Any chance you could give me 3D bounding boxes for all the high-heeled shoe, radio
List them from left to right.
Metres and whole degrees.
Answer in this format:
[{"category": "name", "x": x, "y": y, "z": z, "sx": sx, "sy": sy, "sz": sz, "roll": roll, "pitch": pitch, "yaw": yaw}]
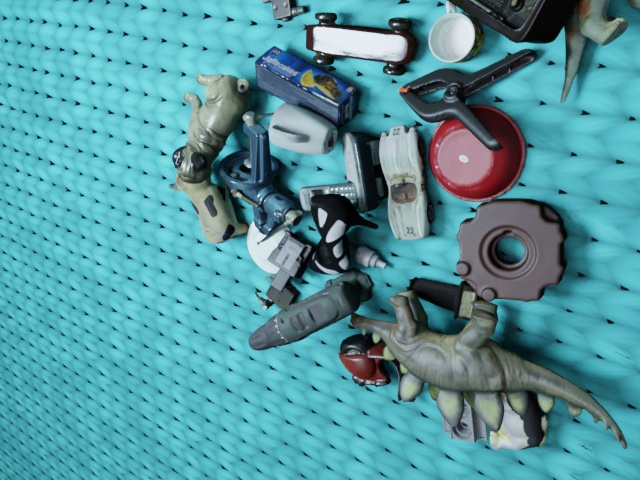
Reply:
[{"category": "high-heeled shoe", "x": -0.002, "y": -0.003, "z": 0.989, "sx": 0.248, "sy": 0.145, "sz": 0.086, "roll": -42, "pitch": 40, "yaw": 48}, {"category": "radio", "x": 0.246, "y": -0.367, "z": 0.726, "sx": 0.230, "sy": 0.073, "sz": 0.131, "roll": 56, "pitch": 141, "yaw": 37}]

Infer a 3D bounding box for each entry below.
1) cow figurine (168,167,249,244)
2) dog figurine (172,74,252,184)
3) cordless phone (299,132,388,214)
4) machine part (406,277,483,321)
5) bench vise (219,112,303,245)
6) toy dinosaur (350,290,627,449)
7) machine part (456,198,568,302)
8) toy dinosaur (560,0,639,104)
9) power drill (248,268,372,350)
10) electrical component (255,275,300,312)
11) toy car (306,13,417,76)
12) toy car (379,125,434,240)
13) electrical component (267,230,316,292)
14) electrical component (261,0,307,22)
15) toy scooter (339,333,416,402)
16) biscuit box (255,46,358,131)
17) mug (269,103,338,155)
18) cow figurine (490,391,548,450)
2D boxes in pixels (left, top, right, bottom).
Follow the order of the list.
[{"category": "cow figurine", "x": -0.244, "y": -0.084, "z": 1.156, "sx": 0.086, "sy": 0.127, "sz": 0.194, "roll": -17, "pitch": 96, "yaw": 32}, {"category": "dog figurine", "x": -0.204, "y": -0.211, "z": 1.044, "sx": 0.172, "sy": 0.121, "sz": 0.190, "roll": -31, "pitch": 48, "yaw": 49}, {"category": "cordless phone", "x": 0.032, "y": -0.121, "z": 0.995, "sx": 0.184, "sy": 0.089, "sz": 0.146, "roll": -2, "pitch": 103, "yaw": 39}, {"category": "machine part", "x": 0.222, "y": 0.100, "z": 0.962, "sx": 0.139, "sy": 0.039, "sz": 0.084, "roll": 12, "pitch": 119, "yaw": 28}, {"category": "bench vise", "x": -0.119, "y": -0.130, "z": 1.051, "sx": 0.224, "sy": 0.129, "sz": 0.240, "roll": 47, "pitch": 147, "yaw": 37}, {"category": "toy dinosaur", "x": 0.245, "y": 0.199, "z": 0.880, "sx": 0.472, "sy": 0.105, "sz": 0.198, "roll": 10, "pitch": 102, "yaw": 35}, {"category": "machine part", "x": 0.304, "y": 0.016, "z": 0.859, "sx": 0.180, "sy": 0.056, "sz": 0.179, "roll": 4, "pitch": 99, "yaw": 27}, {"category": "toy dinosaur", "x": 0.380, "y": -0.387, "z": 0.671, "sx": 0.192, "sy": 0.131, "sz": 0.404, "roll": 59, "pitch": 135, "yaw": 26}, {"category": "power drill", "x": -0.005, "y": 0.127, "z": 1.016, "sx": 0.232, "sy": 0.207, "sz": 0.086, "roll": -30, "pitch": 81, "yaw": 33}, {"category": "electrical component", "x": -0.093, "y": 0.117, "z": 1.166, "sx": 0.078, "sy": 0.045, "sz": 0.102, "roll": 46, "pitch": 123, "yaw": 15}, {"category": "toy car", "x": 0.069, "y": -0.338, "z": 0.921, "sx": 0.202, "sy": 0.053, "sz": 0.089, "roll": 16, "pitch": 123, "yaw": 25}, {"category": "toy car", "x": 0.150, "y": -0.098, "z": 0.937, "sx": 0.074, "sy": 0.056, "sz": 0.201, "roll": -3, "pitch": 103, "yaw": 34}, {"category": "electrical component", "x": -0.067, "y": 0.047, "z": 1.100, "sx": 0.075, "sy": 0.047, "sz": 0.119, "roll": 36, "pitch": 92, "yaw": 18}, {"category": "electrical component", "x": -0.068, "y": -0.439, "z": 0.998, "sx": 0.094, "sy": 0.021, "sz": 0.063, "roll": 3, "pitch": 106, "yaw": 32}, {"category": "toy scooter", "x": 0.126, "y": 0.252, "z": 1.049, "sx": 0.184, "sy": 0.075, "sz": 0.135, "roll": -8, "pitch": 101, "yaw": 30}, {"category": "biscuit box", "x": -0.028, "y": -0.280, "z": 0.985, "sx": 0.203, "sy": 0.059, "sz": 0.062, "roll": 33, "pitch": 153, "yaw": 21}, {"category": "mug", "x": -0.030, "y": -0.189, "z": 0.944, "sx": 0.107, "sy": 0.109, "sz": 0.080, "roll": 21, "pitch": 110, "yaw": 21}, {"category": "cow figurine", "x": 0.335, "y": 0.278, "z": 0.921, "sx": 0.098, "sy": 0.068, "sz": 0.167, "roll": -3, "pitch": 106, "yaw": 28}]
